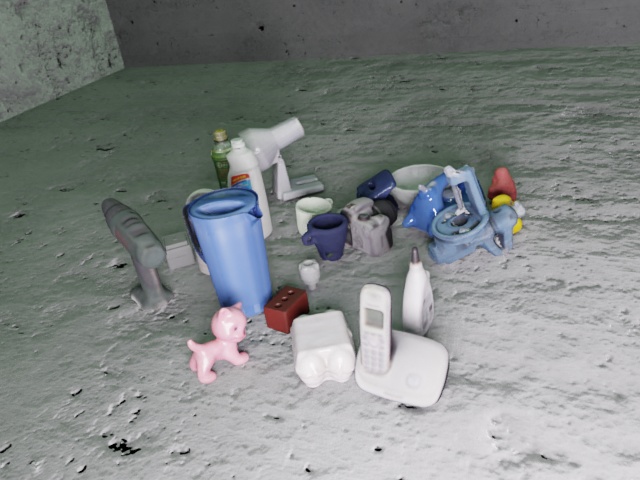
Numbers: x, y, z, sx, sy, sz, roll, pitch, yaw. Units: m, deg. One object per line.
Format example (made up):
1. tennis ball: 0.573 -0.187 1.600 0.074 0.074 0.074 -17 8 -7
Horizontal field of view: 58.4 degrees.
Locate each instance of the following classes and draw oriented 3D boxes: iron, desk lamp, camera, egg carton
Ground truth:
1. iron: 0.308 -0.106 1.338 0.259 0.142 0.118 -30 36 -33
2. desk lamp: -0.109 -0.223 1.573 0.203 0.214 0.117 -16 30 -13
3. camera: 0.122 -0.048 1.324 0.137 0.101 0.142 -26 34 -28
4. egg carton: 0.006 0.183 0.983 0.107 0.069 0.150 -10 30 -4

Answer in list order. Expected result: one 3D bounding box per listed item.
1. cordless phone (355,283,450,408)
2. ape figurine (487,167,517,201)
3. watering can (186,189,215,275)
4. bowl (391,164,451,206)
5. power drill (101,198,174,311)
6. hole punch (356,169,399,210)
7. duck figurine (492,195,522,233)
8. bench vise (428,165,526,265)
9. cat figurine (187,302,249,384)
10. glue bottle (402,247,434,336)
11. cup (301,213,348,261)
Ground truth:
1. cordless phone: 0.123 0.158 0.880 0.147 0.185 0.094 8 33 26
2. ape figurine: 0.447 -0.137 1.408 0.078 0.092 0.076 -16 31 -14
3. watering can: -0.243 -0.030 1.289 0.101 0.194 0.172 -14 30 -10
4. bowl: 0.257 -0.129 1.458 0.167 0.075 0.167 -6 30 4
5. power drill: -0.380 0.033 1.198 0.076 0.209 0.228 -27 35 -30
6. hole punch: 0.142 -0.120 1.456 0.101 0.091 0.108 -10 30 -4
7. duck figurine: 0.404 -0.060 1.291 0.104 0.086 0.077 -9 30 -2
8. bench vise: 0.317 -0.067 1.189 0.208 0.220 0.121 -22 33 -23
9. cat figurine: -0.175 0.168 1.004 0.128 0.118 0.067 -27 35 -30
10. glue bottle: 0.171 0.086 1.005 0.037 0.173 0.078 11 35 30
11. cup: 0.012 0.005 1.266 0.118 0.095 0.091 -29 36 -32
